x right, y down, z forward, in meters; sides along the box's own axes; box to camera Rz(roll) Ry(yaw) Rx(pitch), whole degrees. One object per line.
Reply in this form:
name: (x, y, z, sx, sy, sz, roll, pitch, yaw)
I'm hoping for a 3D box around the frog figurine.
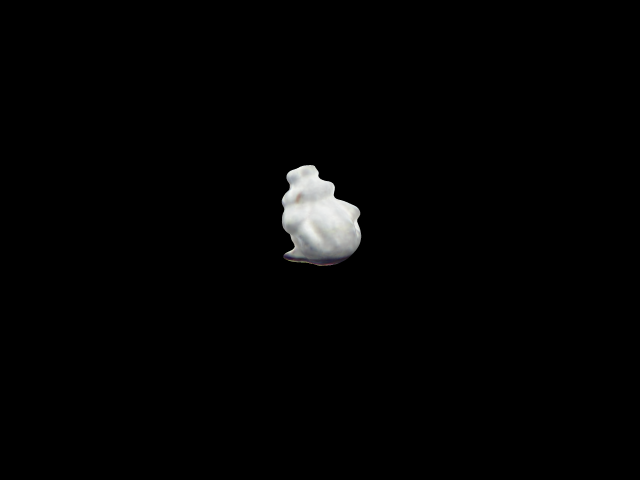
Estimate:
frog figurine: (0.003, -0.043, 0.850, 0.138, 0.158, 0.124, -5, 14, -19)
